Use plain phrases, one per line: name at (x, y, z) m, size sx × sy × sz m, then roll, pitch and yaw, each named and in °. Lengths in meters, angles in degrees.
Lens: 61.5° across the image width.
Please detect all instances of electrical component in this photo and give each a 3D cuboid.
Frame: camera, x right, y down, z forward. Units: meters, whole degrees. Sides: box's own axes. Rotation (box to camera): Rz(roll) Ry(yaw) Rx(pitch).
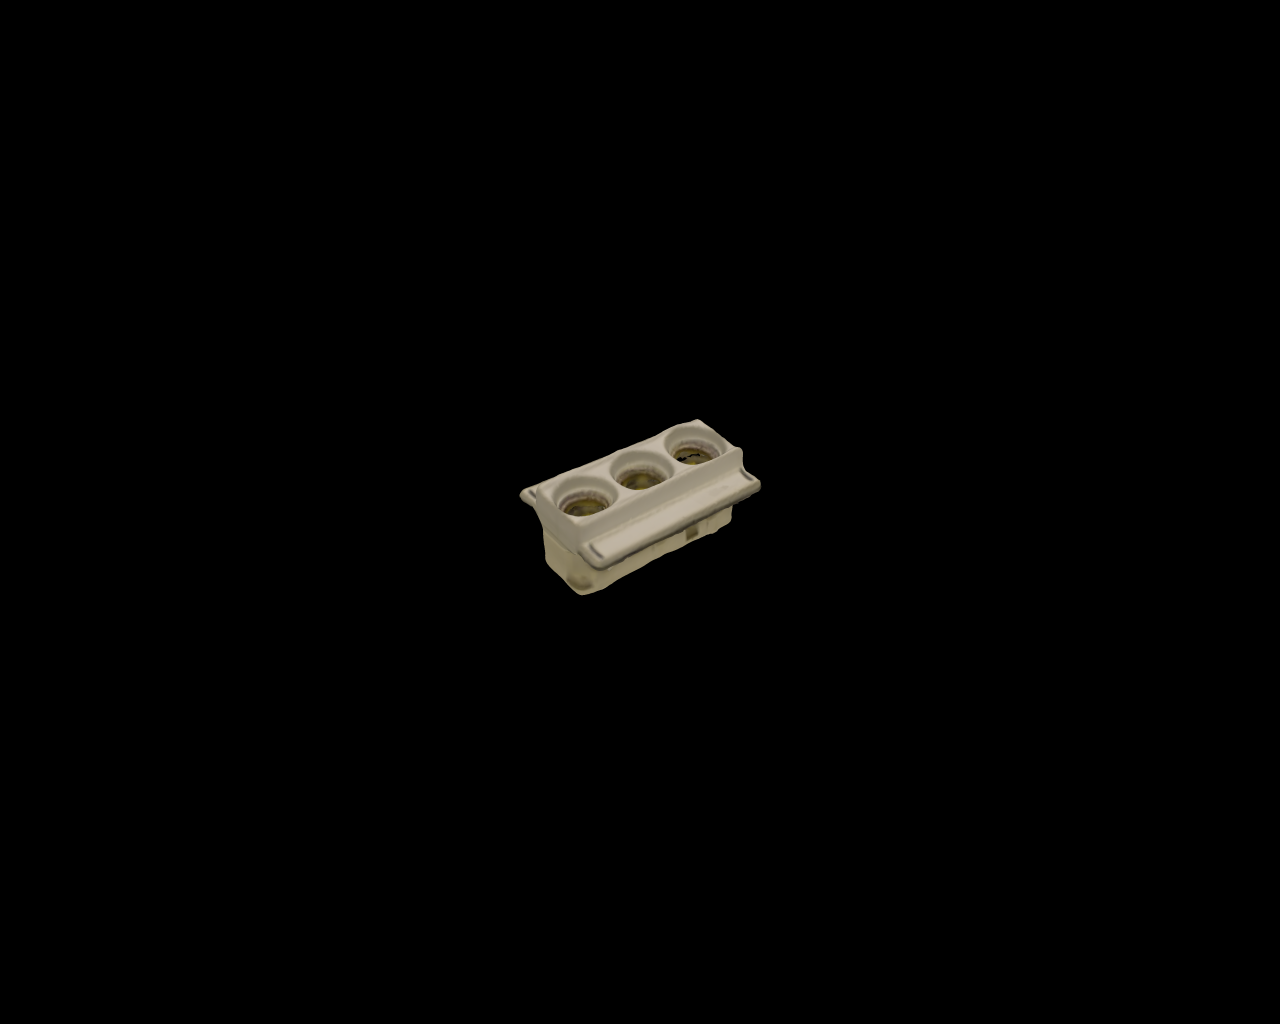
electrical component at (0.001, -0.003, 0.650) m, size 0.121 × 0.063 × 0.079 m, roll -26°, pitch 46°, yaw -28°
